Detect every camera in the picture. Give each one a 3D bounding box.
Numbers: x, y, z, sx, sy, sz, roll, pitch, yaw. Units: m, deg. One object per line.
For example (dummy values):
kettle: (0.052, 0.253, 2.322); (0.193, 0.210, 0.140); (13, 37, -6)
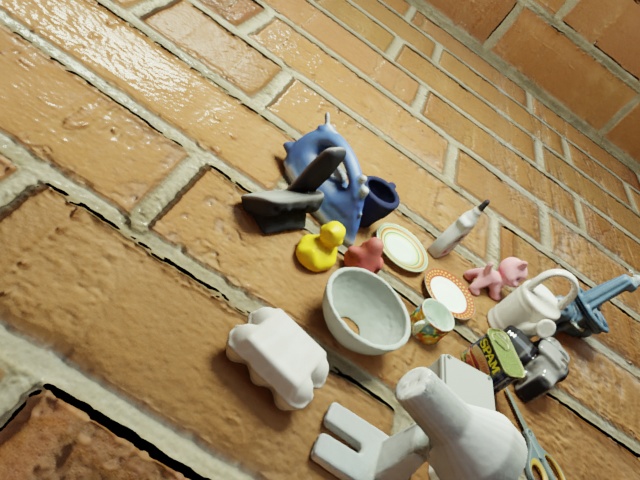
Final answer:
camera: (0.422, 0.227, 1.143); (0.136, 0.100, 0.143); (47, 37, 11)

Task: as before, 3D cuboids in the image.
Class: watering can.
watering can: (0.450, 0.138, 1.183); (0.101, 0.193, 0.172); (18, 41, -25)

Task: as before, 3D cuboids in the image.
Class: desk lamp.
desk lamp: (0.130, 0.267, 0.759); (0.203, 0.213, 0.118); (34, 37, -6)

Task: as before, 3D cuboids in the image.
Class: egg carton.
egg carton: (-0.059, 0.169, 0.823); (0.150, 0.069, 0.107); (42, 37, 5)

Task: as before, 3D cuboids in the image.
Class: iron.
iron: (0.035, -0.128, 1.155); (0.119, 0.141, 0.258); (-7, 56, -44)

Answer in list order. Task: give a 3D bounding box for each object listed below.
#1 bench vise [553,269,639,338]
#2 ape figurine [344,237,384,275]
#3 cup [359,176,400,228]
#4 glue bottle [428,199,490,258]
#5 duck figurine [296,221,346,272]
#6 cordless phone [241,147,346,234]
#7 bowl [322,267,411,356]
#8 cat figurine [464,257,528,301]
bench vise: (0.605, 0.150, 1.280); (0.208, 0.219, 0.121); (-4, 53, -42)
ape figurine: (0.090, 0.031, 1.076); (0.078, 0.092, 0.076); (34, 37, -6)
cup: (0.111, -0.077, 1.206); (0.091, 0.095, 0.118); (44, 37, 8)
glue bottle: (0.312, -0.029, 1.259); (0.037, 0.173, 0.078); (50, 38, 16)
duck figurine: (0.010, 0.004, 1.041); (0.077, 0.086, 0.105); (45, 37, 8)
cordless phone: (-0.043, -0.103, 1.027); (0.148, 0.185, 0.094); (-16, 62, -48)
bowl: (0.066, 0.131, 0.964); (0.168, 0.074, 0.167); (23, 39, -20)
cat figurine: (0.405, 0.074, 1.276); (0.128, 0.117, 0.067); (13, 43, -31)
